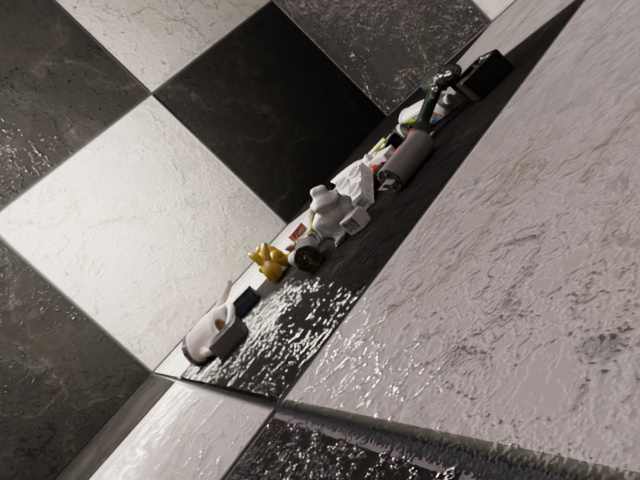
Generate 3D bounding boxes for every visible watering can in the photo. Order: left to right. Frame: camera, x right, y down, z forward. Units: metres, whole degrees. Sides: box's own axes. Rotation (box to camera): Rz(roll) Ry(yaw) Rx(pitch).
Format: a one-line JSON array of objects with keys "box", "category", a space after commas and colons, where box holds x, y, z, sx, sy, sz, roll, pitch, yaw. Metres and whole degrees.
[{"box": [-0.370, 0.290, 1.775, 0.103, 0.222, 0.354, 41, 15, -24], "category": "watering can"}]

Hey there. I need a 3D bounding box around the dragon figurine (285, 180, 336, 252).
[{"box": [0.006, -0.098, 1.939, 0.418, 0.122, 0.238, -50, -1, -35], "category": "dragon figurine"}]

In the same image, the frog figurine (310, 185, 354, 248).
[{"box": [0.027, -0.079, 1.431, 0.136, 0.159, 0.124, -44, 5, 19], "category": "frog figurine"}]
